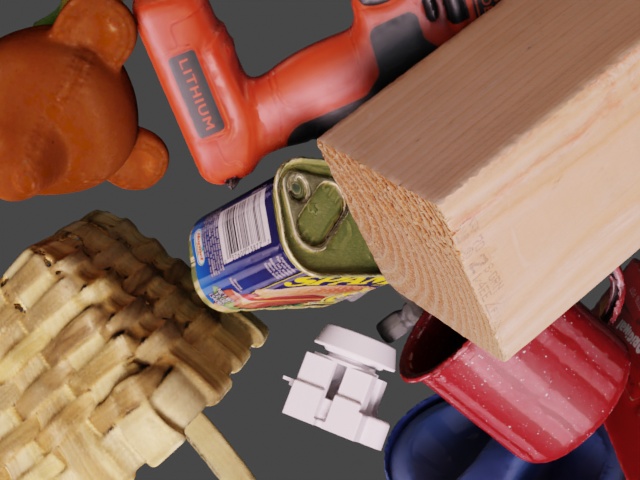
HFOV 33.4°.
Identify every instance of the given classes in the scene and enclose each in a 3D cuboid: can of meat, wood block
[{"bbox_3d":[-0.004,0.001,0.532,0.101,0.057,0.084,1,164,-39],"label":"can of meat"},{"bbox_3d":[0.115,-0.057,0.462,0.206,0.091,0.090,-38,126,-14],"label":"wood block"}]

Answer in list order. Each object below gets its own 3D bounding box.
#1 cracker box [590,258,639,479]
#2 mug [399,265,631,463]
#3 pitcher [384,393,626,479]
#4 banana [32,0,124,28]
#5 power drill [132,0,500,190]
[{"bbox_3d":[0.249,0.112,0.551,0.213,0.164,0.072,29,111,-11],"label":"cracker box"},{"bbox_3d":[0.108,0.049,0.541,0.081,0.093,0.117,39,87,-9],"label":"mug"},{"bbox_3d":[0.123,0.211,0.630,0.149,0.145,0.243,1,119,15],"label":"pitcher"},{"bbox_3d":[-0.113,-0.186,0.493,0.069,0.037,0.198,-1,115,0],"label":"banana"},{"bbox_3d":[0.010,-0.115,0.511,0.188,0.057,0.184,-16,114,9],"label":"power drill"}]
